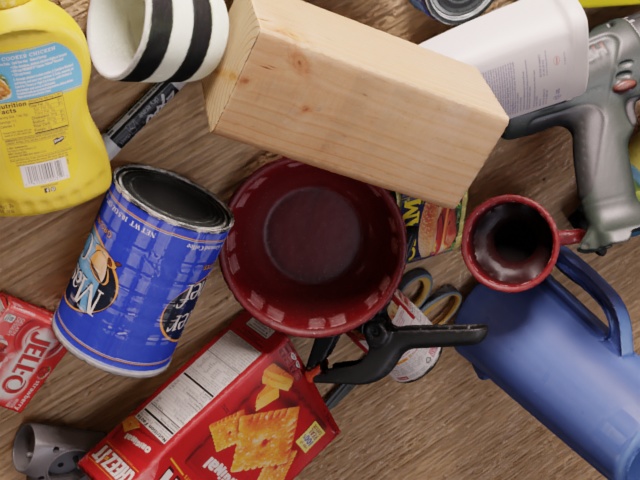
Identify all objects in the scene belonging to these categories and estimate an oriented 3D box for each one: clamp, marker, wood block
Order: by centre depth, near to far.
[{"bbox_3d":[0.025,-0.107,0.808,0.205,0.091,0.090,16,122,-22],"label":"wood block"},{"bbox_3d":[-0.128,-0.109,0.828,0.121,0.020,0.020,-45,133,2],"label":"marker"},{"bbox_3d":[0.052,0.068,0.962,0.172,0.120,0.039,-27,171,16],"label":"clamp"}]

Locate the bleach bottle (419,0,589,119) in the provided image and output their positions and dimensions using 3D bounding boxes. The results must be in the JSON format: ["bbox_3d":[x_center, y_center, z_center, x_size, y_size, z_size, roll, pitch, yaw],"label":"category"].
[{"bbox_3d":[0.098,-0.130,0.903,0.251,0.068,0.102,-19,138,-2],"label":"bleach bottle"}]

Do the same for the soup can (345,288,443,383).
[{"bbox_3d":[0.065,0.085,1.038,0.068,0.069,0.102,-44,121,2],"label":"soup can"}]

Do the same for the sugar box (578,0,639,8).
[{"bbox_3d":[0.260,-0.257,0.949,0.176,0.048,0.093,-9,127,-25],"label":"sugar box"}]

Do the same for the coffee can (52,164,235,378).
[{"bbox_3d":[-0.142,0.024,0.855,0.102,0.103,0.140,11,114,-37],"label":"coffee can"}]

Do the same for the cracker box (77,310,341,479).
[{"bbox_3d":[-0.094,0.194,0.998,0.213,0.072,0.164,-43,136,-19],"label":"cracker box"}]

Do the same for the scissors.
[{"bbox_3d":[0.058,0.102,1.096,0.201,0.016,0.096,-35,131,-6],"label":"scissors"}]

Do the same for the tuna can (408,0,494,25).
[{"bbox_3d":[0.113,-0.224,0.888,0.086,0.034,0.086,-17,129,-23],"label":"tuna can"}]

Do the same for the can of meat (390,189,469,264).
[{"bbox_3d":[0.088,-0.027,0.997,0.083,0.057,0.102,-15,128,-26],"label":"can of meat"}]

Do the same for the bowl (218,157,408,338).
[{"bbox_3d":[-0.006,0.001,0.928,0.162,0.055,0.162,0,101,1],"label":"bowl"}]

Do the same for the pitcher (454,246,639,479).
[{"bbox_3d":[0.260,0.127,1.083,0.145,0.243,0.149,-40,139,-7],"label":"pitcher"}]

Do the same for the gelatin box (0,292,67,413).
[{"bbox_3d":[-0.255,0.094,0.883,0.073,0.030,0.089,31,102,-42],"label":"gelatin box"}]

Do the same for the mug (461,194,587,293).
[{"bbox_3d":[0.201,0.001,1.042,0.117,0.093,0.081,-9,178,16],"label":"mug"}]

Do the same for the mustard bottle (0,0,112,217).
[{"bbox_3d":[-0.208,-0.111,0.749,0.096,0.058,0.192,-13,128,-14],"label":"mustard bottle"}]
